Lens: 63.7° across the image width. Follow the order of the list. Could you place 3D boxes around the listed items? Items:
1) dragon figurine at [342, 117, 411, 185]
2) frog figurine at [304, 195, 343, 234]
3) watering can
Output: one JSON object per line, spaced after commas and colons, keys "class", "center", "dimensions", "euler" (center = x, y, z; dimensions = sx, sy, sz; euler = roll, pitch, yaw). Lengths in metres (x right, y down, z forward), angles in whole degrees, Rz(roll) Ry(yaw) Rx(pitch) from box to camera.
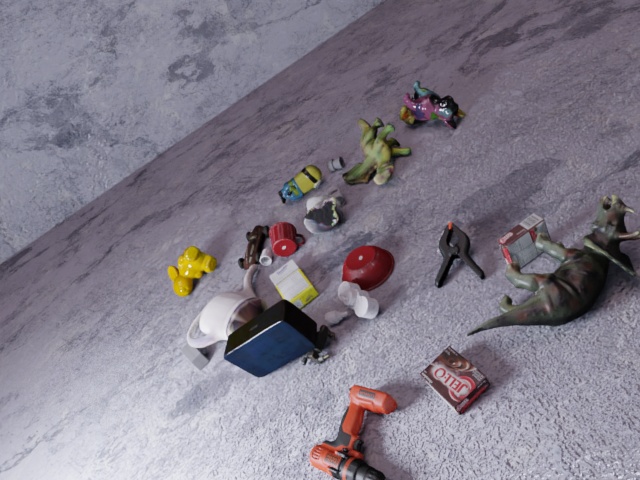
{"class": "dragon figurine", "center": [0.166, -0.304, 1.830], "dimensions": [0.120, 0.243, 0.416], "euler": [47, -2, -33]}
{"class": "frog figurine", "center": [0.005, -0.085, 1.693], "dimensions": [0.122, 0.138, 0.160], "euler": [40, -2, -10]}
{"class": "watering can", "center": [-0.245, 0.193, 1.540], "dimensions": [0.224, 0.102, 0.354], "euler": [4, 41, 41]}
